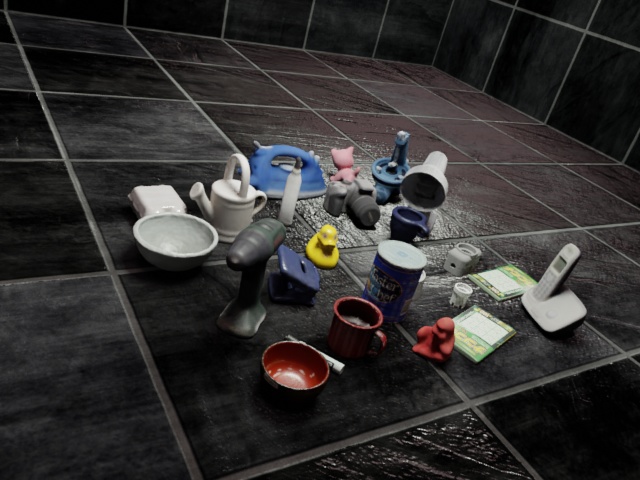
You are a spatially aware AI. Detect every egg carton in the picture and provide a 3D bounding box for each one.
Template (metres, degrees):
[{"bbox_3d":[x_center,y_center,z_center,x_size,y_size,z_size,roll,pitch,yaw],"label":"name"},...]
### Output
[{"bbox_3d":[-0.358,-0.068,1.273,0.107,0.069,0.150,-7,36,-35],"label":"egg carton"}]

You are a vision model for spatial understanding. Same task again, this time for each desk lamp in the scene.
[{"bbox_3d":[0.278,-0.123,1.537,0.117,0.213,0.203,21,29,11],"label":"desk lamp"}]

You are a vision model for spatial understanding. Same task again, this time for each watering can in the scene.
[{"bbox_3d":[-0.199,-0.096,1.272,0.100,0.194,0.173,32,32,27],"label":"watering can"}]

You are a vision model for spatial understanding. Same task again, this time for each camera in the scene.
[{"bbox_3d":[0.099,-0.103,1.530,0.143,0.101,0.136,3,31,-22],"label":"camera"}]

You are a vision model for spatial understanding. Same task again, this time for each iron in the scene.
[{"bbox_3d":[-0.083,-0.196,1.561,0.259,0.141,0.118,0,32,-26],"label":"iron"}]

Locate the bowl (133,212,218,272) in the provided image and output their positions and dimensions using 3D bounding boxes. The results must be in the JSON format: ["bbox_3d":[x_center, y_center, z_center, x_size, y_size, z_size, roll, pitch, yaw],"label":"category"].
[{"bbox_3d":[-0.293,0.014,1.155,0.167,0.075,0.167,12,29,-6],"label":"bowl"}]

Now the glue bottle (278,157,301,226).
[{"bbox_3d":[-0.069,-0.125,1.409,0.037,0.173,0.078,13,29,-5],"label":"glue bottle"}]

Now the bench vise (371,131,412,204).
[{"bbox_3d":[0.218,-0.234,1.696,0.121,0.220,0.207,15,29,0],"label":"bench vise"}]

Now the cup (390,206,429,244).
[{"bbox_3d":[0.224,-0.020,1.450,0.092,0.095,0.117,-9,37,-38],"label":"cup"}]

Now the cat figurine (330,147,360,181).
[{"bbox_3d":[0.079,-0.219,1.707,0.067,0.118,0.127,-6,35,-33],"label":"cat figurine"}]

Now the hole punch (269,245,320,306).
[{"bbox_3d":[-0.048,0.068,1.164,0.101,0.091,0.108,8,30,-14],"label":"hole punch"}]

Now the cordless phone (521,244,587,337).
[{"bbox_3d":[0.544,0.112,1.283,0.094,0.185,0.147,5,30,-18],"label":"cordless phone"}]

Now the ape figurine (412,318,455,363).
[{"bbox_3d":[0.228,0.186,1.092,0.076,0.092,0.077,3,31,-21],"label":"ape figurine"}]

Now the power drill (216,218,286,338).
[{"bbox_3d":[-0.123,0.063,1.012,0.075,0.208,0.230,18,29,5],"label":"power drill"}]

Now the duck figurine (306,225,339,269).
[{"bbox_3d":[0.012,0.005,1.312,0.078,0.086,0.104,6,30,-17],"label":"duck figurine"}]
